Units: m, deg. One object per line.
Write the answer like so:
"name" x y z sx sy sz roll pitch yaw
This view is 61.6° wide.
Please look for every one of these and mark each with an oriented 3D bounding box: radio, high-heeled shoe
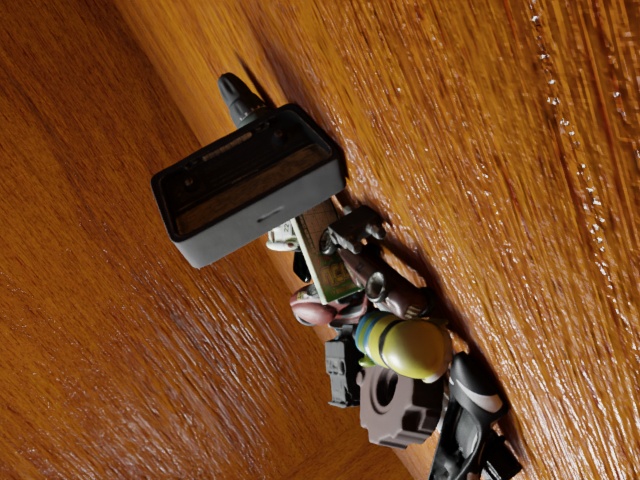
"radio" -0.094 -0.075 0.695 0.131 0.230 0.073 57 172 33
"high-heeled shoe" 0.167 0.250 0.691 0.086 0.145 0.248 42 165 56

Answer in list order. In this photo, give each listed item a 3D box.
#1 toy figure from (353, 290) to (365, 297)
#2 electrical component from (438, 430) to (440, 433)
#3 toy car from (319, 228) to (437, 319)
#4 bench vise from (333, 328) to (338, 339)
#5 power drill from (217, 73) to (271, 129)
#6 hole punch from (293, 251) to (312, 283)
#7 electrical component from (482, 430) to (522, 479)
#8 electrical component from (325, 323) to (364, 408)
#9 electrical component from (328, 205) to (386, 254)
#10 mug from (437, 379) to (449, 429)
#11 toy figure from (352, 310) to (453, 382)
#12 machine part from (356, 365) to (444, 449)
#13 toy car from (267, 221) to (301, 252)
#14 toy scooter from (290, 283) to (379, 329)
"toy figure" 0.040 0.089 1.089 0.057 0.064 0.155 31 -172 -44
"electrical component" 0.211 0.307 0.972 0.102 0.045 0.078 49 170 42
"toy car" 0.066 0.042 0.694 0.089 0.053 0.202 17 -167 -33
"bench vise" 0.051 0.183 1.139 0.241 0.129 0.223 44 174 13
"power drill" -0.088 -0.150 0.912 0.232 0.086 0.207 52 163 14
"hole punch" 0.007 0.012 0.961 0.142 0.092 0.115 -137 50 -73
"electrical component" 0.241 0.306 0.808 0.119 0.048 0.074 52 169 19
"electrical component" 0.069 0.208 0.909 0.058 0.115 0.134 -12 79 53
"electrical component" 0.043 -0.016 0.683 0.094 0.063 0.021 46 163 56
"mug" 0.183 0.253 0.871 0.107 0.081 0.109 51 146 -11
"toy figure" 0.096 0.134 0.699 0.180 0.089 0.082 -175 85 -65
"machine part" 0.114 0.217 0.794 0.056 0.179 0.179 15 -175 -19
"toy car" -0.062 -0.018 0.934 0.202 0.056 0.073 179 96 -80
"toy scooter" 0.043 0.113 0.957 0.135 0.184 0.075 119 162 -58
